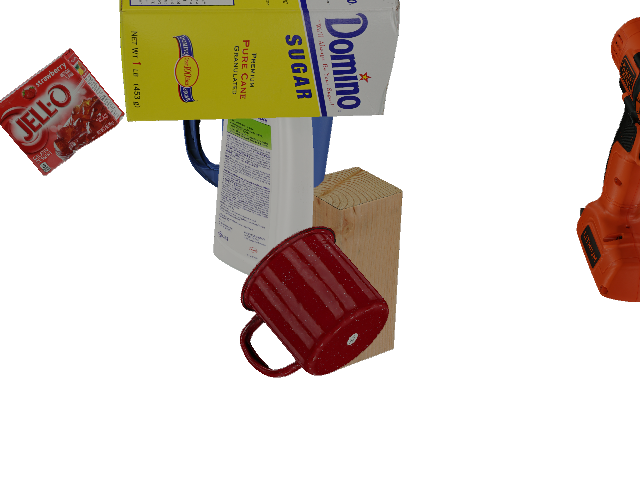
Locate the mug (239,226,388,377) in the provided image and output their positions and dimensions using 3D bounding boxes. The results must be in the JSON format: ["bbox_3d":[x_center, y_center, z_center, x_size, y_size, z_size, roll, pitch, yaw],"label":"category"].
[{"bbox_3d":[-0.010,0.058,0.826,0.117,0.081,0.093,-41,-25,0],"label":"mug"}]

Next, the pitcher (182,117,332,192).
[{"bbox_3d":[-0.063,-0.097,1.212,0.144,0.243,0.149,-21,38,-40],"label":"pitcher"}]

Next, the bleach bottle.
[{"bbox_3d":[-0.045,-0.090,0.993,0.103,0.251,0.067,23,30,30],"label":"bleach bottle"}]

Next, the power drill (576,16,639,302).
[{"bbox_3d":[0.243,-0.048,0.786,0.057,0.188,0.184,4,36,-1],"label":"power drill"}]

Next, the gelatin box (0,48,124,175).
[{"bbox_3d":[-0.226,-0.109,0.914,0.089,0.073,0.030,-31,20,18],"label":"gelatin box"}]

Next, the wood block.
[{"bbox_3d":[0.030,0.032,1.240,0.090,0.206,0.090,-16,31,-31],"label":"wood block"}]

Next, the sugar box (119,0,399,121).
[{"bbox_3d":[-0.040,-0.125,0.698,0.176,0.048,0.093,-1,-41,-6],"label":"sugar box"}]
